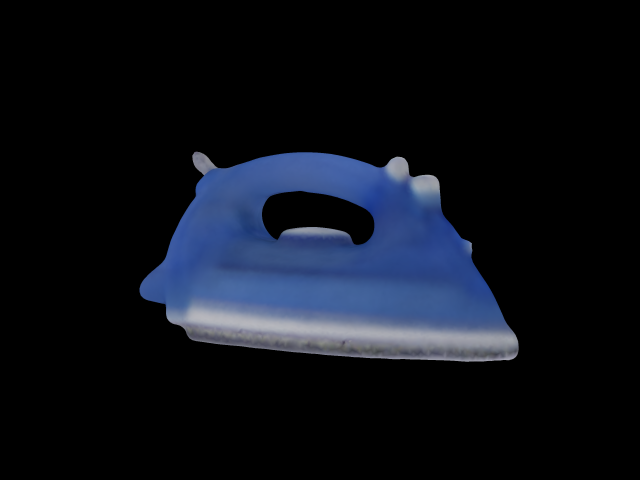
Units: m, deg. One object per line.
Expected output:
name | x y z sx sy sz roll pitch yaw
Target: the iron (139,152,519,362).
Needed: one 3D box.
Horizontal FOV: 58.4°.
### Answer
iron | 0.004 0.001 0.400 0.257 0.141 0.119 0 0 25
